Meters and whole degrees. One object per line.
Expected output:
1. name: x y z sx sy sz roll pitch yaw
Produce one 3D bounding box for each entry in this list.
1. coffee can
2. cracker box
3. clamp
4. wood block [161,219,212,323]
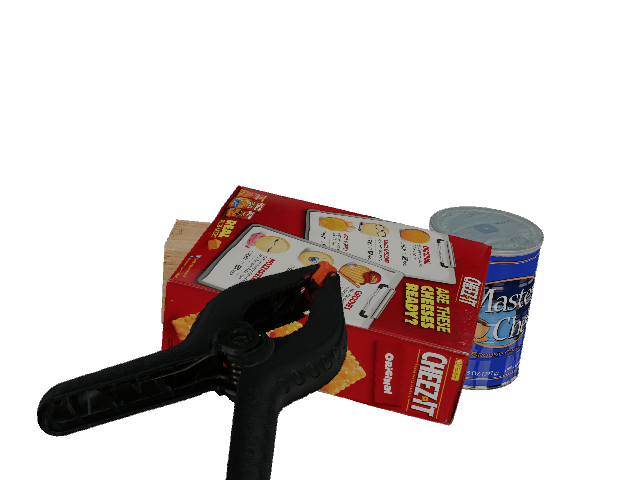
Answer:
1. coffee can: 0.143 0.052 0.984 0.103 0.140 0.103 5 23 -2
2. cracker box: 0.010 0.043 0.798 0.214 0.072 0.164 14 30 8
3. clamp: -0.034 0.067 0.511 0.120 0.039 0.171 32 48 28
4. wood block: -0.058 0.042 1.129 0.206 0.091 0.090 6 19 0
